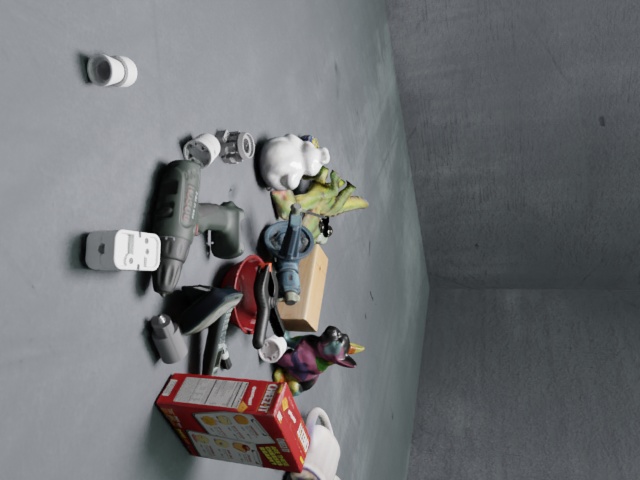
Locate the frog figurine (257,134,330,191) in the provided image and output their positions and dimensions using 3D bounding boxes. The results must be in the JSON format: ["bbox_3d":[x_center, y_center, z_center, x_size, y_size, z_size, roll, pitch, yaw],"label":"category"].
[{"bbox_3d":[-0.061,-0.183,1.217,0.120,0.159,0.140,51,42,-58],"label":"frog figurine"}]

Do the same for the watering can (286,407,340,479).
[{"bbox_3d":[0.001,0.617,1.371,0.229,0.104,0.341,-58,140,-56],"label":"watering can"}]

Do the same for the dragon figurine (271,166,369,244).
[{"bbox_3d":[0.004,-0.072,1.428,0.243,0.123,0.405,-59,144,-1],"label":"dragon figurine"}]
